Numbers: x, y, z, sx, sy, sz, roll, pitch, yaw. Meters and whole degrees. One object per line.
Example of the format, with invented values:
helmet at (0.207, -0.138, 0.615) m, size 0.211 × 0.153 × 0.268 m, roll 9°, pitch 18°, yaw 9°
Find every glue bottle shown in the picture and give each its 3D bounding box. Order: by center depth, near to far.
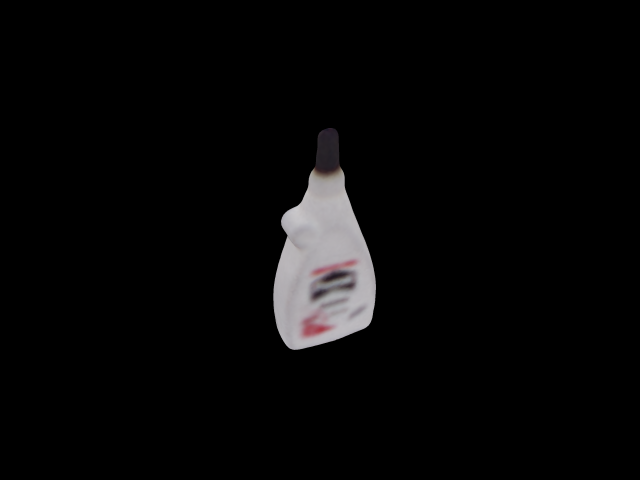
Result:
glue bottle at (0.004, 0.001, 0.400) m, size 0.078 × 0.173 × 0.037 m, roll -17°, pitch 41°, yaw -20°
